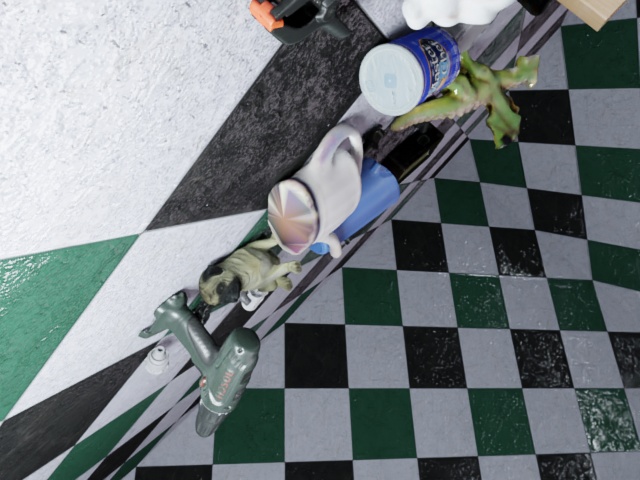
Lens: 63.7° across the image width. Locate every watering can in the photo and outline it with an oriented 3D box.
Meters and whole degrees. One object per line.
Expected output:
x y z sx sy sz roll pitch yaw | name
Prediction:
0.003 -0.048 0.956 0.228 0.105 0.339 -38 147 -40 | watering can

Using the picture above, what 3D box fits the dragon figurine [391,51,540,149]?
0.375 -0.321 1.223 0.414 0.243 0.121 -46 175 -13 | dragon figurine

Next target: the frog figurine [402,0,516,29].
0.175 -0.326 0.626 0.160 0.124 0.134 -35 135 -13 | frog figurine
